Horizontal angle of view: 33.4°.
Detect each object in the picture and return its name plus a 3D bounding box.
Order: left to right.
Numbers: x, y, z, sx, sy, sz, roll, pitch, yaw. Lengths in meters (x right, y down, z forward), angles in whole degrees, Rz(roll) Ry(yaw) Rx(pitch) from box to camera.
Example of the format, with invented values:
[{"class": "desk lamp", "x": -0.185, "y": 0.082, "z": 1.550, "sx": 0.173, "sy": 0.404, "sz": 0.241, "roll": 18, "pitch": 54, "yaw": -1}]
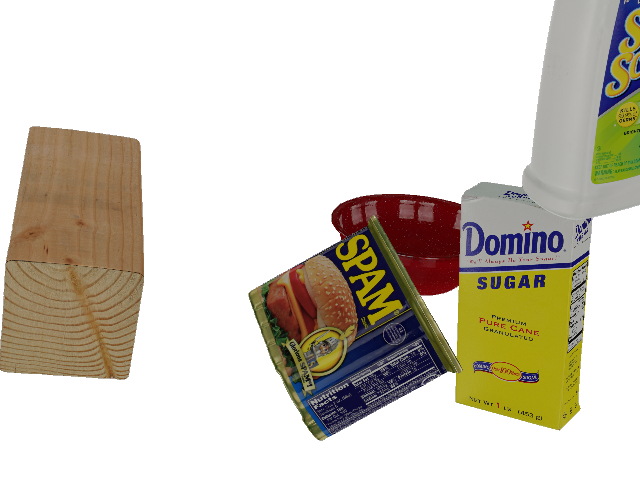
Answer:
[{"class": "wood block", "x": -0.182, "y": 0.002, "z": 0.794, "sx": 0.090, "sy": 0.091, "sz": 0.206, "roll": 6, "pitch": 29, "yaw": -14}, {"class": "can of meat", "x": 0.016, "y": 0.046, "z": 0.573, "sx": 0.084, "sy": 0.057, "sz": 0.102, "roll": -29, "pitch": 39, "yaw": 4}, {"class": "bowl", "x": 0.088, "y": 0.008, "z": 1.002, "sx": 0.162, "sy": 0.055, "sz": 0.162, "roll": 4, "pitch": 23, "yaw": -2}, {"class": "sugar box", "x": 0.153, "y": 0.049, "z": 0.817, "sx": 0.093, "sy": 0.176, "sz": 0.048, "roll": 10, "pitch": 23, "yaw": 32}, {"class": "bleach bottle", "x": 0.182, "y": -0.142, "z": 0.656, "sx": 0.102, "sy": 0.251, "sz": 0.068, "roll": -15, "pitch": 32, "yaw": -19}]
